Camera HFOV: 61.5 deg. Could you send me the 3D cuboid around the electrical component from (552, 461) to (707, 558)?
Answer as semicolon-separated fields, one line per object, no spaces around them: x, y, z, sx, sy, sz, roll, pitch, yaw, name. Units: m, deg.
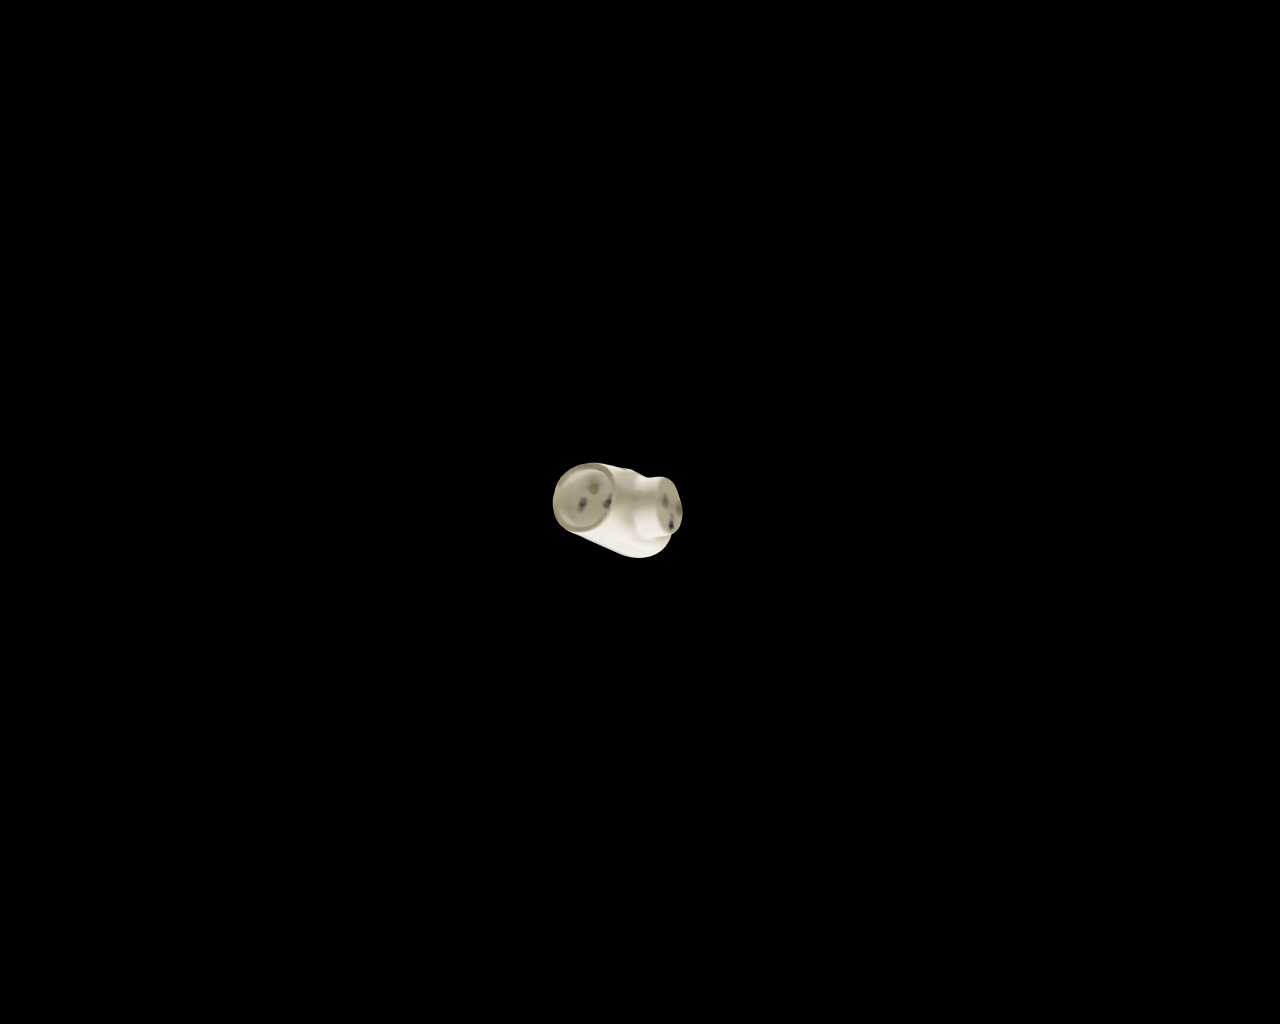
0.001;-0.003;0.650;0.079;0.043;0.077;-8;-18;27;electrical component
